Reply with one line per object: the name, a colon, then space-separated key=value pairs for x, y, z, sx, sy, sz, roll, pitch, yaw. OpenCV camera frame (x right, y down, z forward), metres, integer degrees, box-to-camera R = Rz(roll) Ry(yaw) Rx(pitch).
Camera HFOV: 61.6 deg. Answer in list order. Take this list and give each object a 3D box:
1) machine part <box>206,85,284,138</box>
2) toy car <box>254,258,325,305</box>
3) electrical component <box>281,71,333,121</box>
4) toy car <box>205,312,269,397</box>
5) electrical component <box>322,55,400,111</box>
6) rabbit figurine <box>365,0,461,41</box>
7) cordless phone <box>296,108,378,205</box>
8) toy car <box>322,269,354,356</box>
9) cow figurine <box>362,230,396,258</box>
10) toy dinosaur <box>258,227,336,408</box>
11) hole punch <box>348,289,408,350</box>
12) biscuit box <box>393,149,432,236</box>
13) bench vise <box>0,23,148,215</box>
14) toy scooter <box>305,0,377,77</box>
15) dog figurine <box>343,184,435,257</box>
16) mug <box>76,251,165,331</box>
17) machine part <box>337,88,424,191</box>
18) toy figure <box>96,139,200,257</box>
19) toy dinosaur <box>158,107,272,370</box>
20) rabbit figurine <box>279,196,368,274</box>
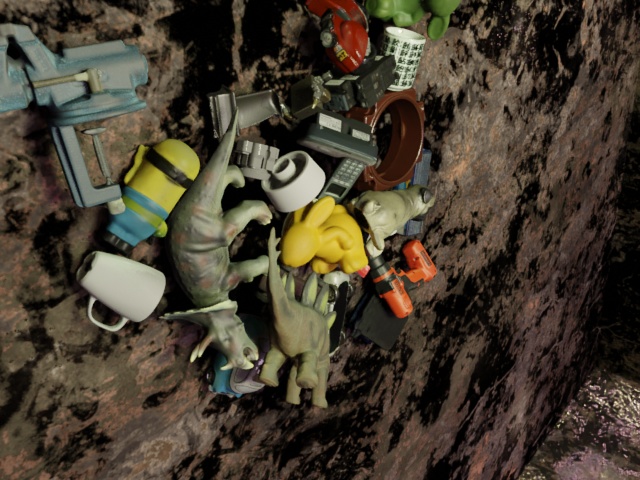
machine part: x=-0.122 y=-0.215 z=0.878 sx=0.139 sy=0.039 sz=0.084 roll=-23 pitch=116 yaw=-38
toy car: x=-0.057 y=0.096 z=1.058 sx=0.202 sy=0.053 sz=0.089 roll=30 pitch=93 yaw=-52
electrical component: x=-0.026 y=-0.245 z=0.929 sx=0.045 sy=0.102 sz=0.078 roll=16 pitch=68 yaw=-51
toy car: x=-0.133 y=0.222 z=0.990 sx=0.109 sy=0.103 sz=0.161 roll=36 pitch=76 yaw=-47
electrical component: x=0.064 y=-0.287 z=0.989 sx=0.134 sy=0.115 sz=0.058 roll=-43 pitch=128 yaw=-27
rabbit figurine: x=0.195 y=-0.450 z=1.024 sx=0.159 sy=0.170 sz=0.121 roll=27 pitch=85 yaw=-48
cordless phone: x=0.012 y=-0.143 z=1.015 sx=0.146 sy=0.089 sz=0.184 roll=16 pitch=138 yaw=-17
toy car: x=0.027 y=0.161 z=1.173 sx=0.073 sy=0.056 sz=0.201 roll=-11 pitch=114 yaw=-52
cow figurine: x=0.125 y=-0.050 z=1.189 sx=0.167 sy=0.068 sz=0.098 roll=-53 pitch=130 yaw=-19
toy dinosaur: x=-0.039 y=0.161 z=0.935 sx=0.470 sy=0.105 sz=0.198 roll=77 pitch=19 yaw=-57
hole punch: x=0.129 y=0.188 z=1.285 sx=0.115 sy=0.092 sz=0.142 roll=39 pitch=77 yaw=-18
biscuit box: x=0.210 y=-0.114 z=1.256 sx=0.063 sy=0.059 sz=0.202 roll=-11 pitch=113 yaw=-44
bench vise: x=-0.304 y=-0.138 z=0.651 sx=0.223 sy=0.129 sz=0.240 roll=-28 pitch=118 yaw=-38
toy scooter: x=0.030 y=-0.373 z=0.925 sx=0.135 sy=0.075 sz=0.184 roll=27 pitch=49 yaw=-36
dog figurine: x=0.154 y=-0.072 z=1.073 sx=0.190 sy=0.172 sz=0.121 roll=-33 pitch=85 yaw=-12
mug: x=-0.299 y=0.070 z=0.776 sx=0.107 sy=0.081 sz=0.109 roll=39 pitch=81 yaw=-36
machine part: x=0.130 y=-0.210 z=1.113 sx=0.201 sy=0.087 sz=0.201 roll=-24 pitch=123 yaw=-40
toy figure: x=-0.241 y=-0.061 z=0.770 sx=0.180 sy=0.089 sz=0.082 roll=-59 pitch=143 yaw=-16
toy dinosaur: x=-0.179 y=0.009 z=0.853 sx=0.192 sy=0.131 sz=0.404 roll=-26 pitch=117 yaw=-39
rabbit figurine: x=-0.002 y=-0.003 z=0.995 sx=0.173 sy=0.122 sz=0.162 roll=-12 pitch=108 yaw=-42
